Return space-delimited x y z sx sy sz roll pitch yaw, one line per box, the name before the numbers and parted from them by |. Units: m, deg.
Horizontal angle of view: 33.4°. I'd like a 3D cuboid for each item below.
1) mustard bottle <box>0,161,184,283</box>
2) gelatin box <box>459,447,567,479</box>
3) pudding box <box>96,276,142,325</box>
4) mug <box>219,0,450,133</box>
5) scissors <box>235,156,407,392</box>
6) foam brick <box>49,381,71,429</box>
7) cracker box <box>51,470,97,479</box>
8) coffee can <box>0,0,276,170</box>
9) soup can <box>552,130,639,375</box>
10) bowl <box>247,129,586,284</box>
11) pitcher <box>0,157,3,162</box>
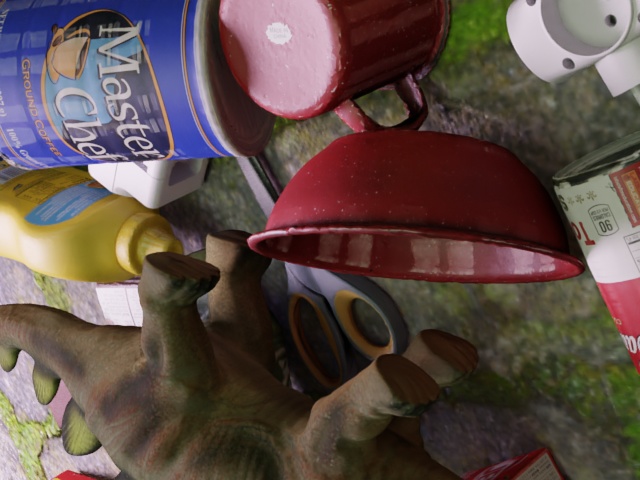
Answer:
mustard bottle | -0.166 -0.012 0.724 0.192 0.096 0.058 14 120 36
gelatin box | 0.085 0.153 0.592 0.073 0.089 0.030 -33 85 46
pudding box | -0.105 0.074 0.758 0.090 0.039 0.113 -2 112 42
mug | 0.010 -0.099 0.530 0.093 0.081 0.117 -31 90 46
scissors | -0.004 0.001 0.644 0.096 0.016 0.202 -3 110 41
foam brick | -0.171 0.112 0.828 0.078 0.052 0.051 -12 104 43
cracker box | -0.164 0.304 0.889 0.164 0.072 0.213 -11 107 59
coffee can | -0.105 -0.093 0.590 0.140 0.102 0.103 -2 112 19
soup can | 0.153 0.005 0.468 0.069 0.068 0.102 -21 97 46
bowl | 0.048 -0.016 0.517 0.162 0.161 0.055 -2 79 42
pitcher | -0.312 -0.143 0.758 0.243 0.149 0.145 29 141 32
